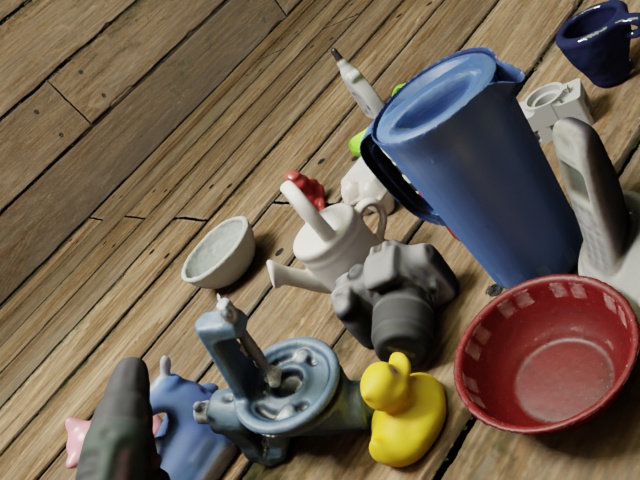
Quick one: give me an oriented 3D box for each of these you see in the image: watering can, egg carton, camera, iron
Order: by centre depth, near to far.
[{"bbox_3d":[0.077,0.077,0.662,0.143,0.101,0.137,-27,30,27],"label":"camera"},{"bbox_3d":[-0.218,0.277,0.713,0.118,0.142,0.259,2,50,54],"label":"iron"},{"bbox_3d":[0.008,0.003,0.760,0.173,0.194,0.100,-51,28,-17],"label":"watering can"},{"bbox_3d":[0.104,-0.108,0.938,0.150,0.069,0.107,-52,28,-20],"label":"egg carton"}]

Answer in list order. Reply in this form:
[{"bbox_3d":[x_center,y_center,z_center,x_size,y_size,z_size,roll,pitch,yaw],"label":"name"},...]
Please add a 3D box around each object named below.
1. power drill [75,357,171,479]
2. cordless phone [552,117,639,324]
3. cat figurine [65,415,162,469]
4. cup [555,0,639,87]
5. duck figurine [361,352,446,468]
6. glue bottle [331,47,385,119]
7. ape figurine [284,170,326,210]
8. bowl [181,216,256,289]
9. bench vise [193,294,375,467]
[{"bbox_3d":[-0.162,0.259,0.589,0.075,0.209,0.229,-31,29,21],"label":"power drill"},{"bbox_3d":[0.250,-0.008,0.464,0.094,0.185,0.147,-39,27,6],"label":"cordless phone"},{"bbox_3d":[-0.320,0.290,0.857,0.067,0.118,0.128,-6,43,49],"label":"cat figurine"},{"bbox_3d":[0.382,-0.252,0.752,0.092,0.095,0.117,-49,27,-13],"label":"cup"},{"bbox_3d":[0.071,0.161,0.563,0.077,0.086,0.105,-7,43,49],"label":"duck figurine"},{"bbox_3d":[0.076,-0.324,1.181,0.037,0.173,0.078,-42,27,-1],"label":"glue bottle"},{"bbox_3d":[-0.033,-0.092,1.072,0.076,0.092,0.078,0,48,53],"label":"ape figurine"},{"bbox_3d":[-0.180,0.037,1.095,0.167,0.075,0.167,-32,28,20],"label":"bowl"},{"bbox_3d":[-0.075,0.160,0.609,0.207,0.220,0.121,-34,28,15],"label":"bench vise"}]
